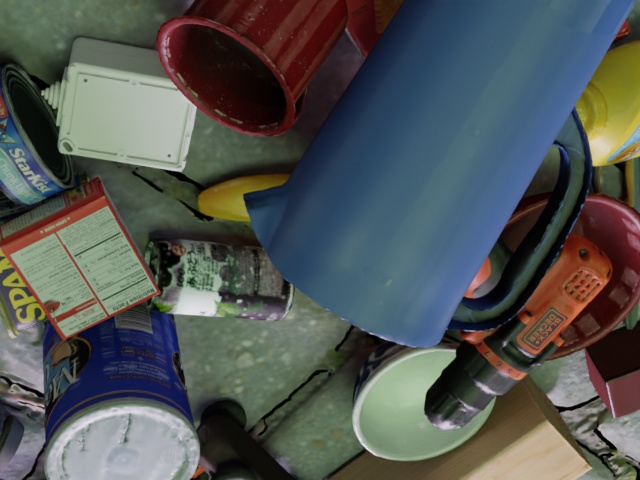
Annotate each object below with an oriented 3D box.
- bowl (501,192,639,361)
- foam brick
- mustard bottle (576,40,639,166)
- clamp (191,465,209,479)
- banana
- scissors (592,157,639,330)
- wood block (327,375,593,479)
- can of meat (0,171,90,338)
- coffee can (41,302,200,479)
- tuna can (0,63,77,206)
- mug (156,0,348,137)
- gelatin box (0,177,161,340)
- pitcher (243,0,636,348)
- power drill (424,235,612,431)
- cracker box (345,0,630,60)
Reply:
[{"bbox_3d":[0.178,0.019,0.845,0.162,0.055,0.162,-7,125,-11],"label":"bowl"},{"bbox_3d":[0.280,0.111,0.940,0.078,0.051,0.053,-21,127,-1],"label":"foam brick"},{"bbox_3d":[0.219,-0.095,0.733,0.191,0.058,0.096,-14,148,-37],"label":"mustard bottle"},{"bbox_3d":[-0.163,0.234,0.909,0.120,0.039,0.172,24,110,-34],"label":"clamp"},{"bbox_3d":[0.008,-0.012,0.789,0.197,0.037,0.070,24,112,-28],"label":"banana"},{"bbox_3d":[0.274,-0.013,0.876,0.096,0.016,0.201,-26,127,3],"label":"scissors"},{"bbox_3d":[0.117,0.207,0.935,0.206,0.091,0.090,-37,126,11],"label":"wood block"},{"bbox_3d":[-0.188,0.009,0.738,0.084,0.057,0.102,-16,126,-7],"label":"can of meat"},{"bbox_3d":[-0.146,0.109,0.764,0.102,0.140,0.103,-7,125,-11],"label":"coffee can"},{"bbox_3d":[-0.189,-0.065,0.668,0.034,0.086,0.086,-25,126,4],"label":"tuna can"},{"bbox_3d":[-0.032,-0.115,0.639,0.081,0.093,0.117,-57,144,-27],"label":"mug"},{"bbox_3d":[-0.156,0.013,0.698,0.073,0.030,0.089,-27,127,-4],"label":"gelatin box"},{"bbox_3d":[0.083,-0.064,0.623,0.149,0.145,0.243,5,120,-58],"label":"pitcher"},{"bbox_3d":[0.090,0.038,0.770,0.187,0.057,0.184,33,107,-22],"label":"power drill"},{"bbox_3d":[0.083,-0.179,0.675,0.164,0.072,0.213,-31,126,7],"label":"cracker box"}]
